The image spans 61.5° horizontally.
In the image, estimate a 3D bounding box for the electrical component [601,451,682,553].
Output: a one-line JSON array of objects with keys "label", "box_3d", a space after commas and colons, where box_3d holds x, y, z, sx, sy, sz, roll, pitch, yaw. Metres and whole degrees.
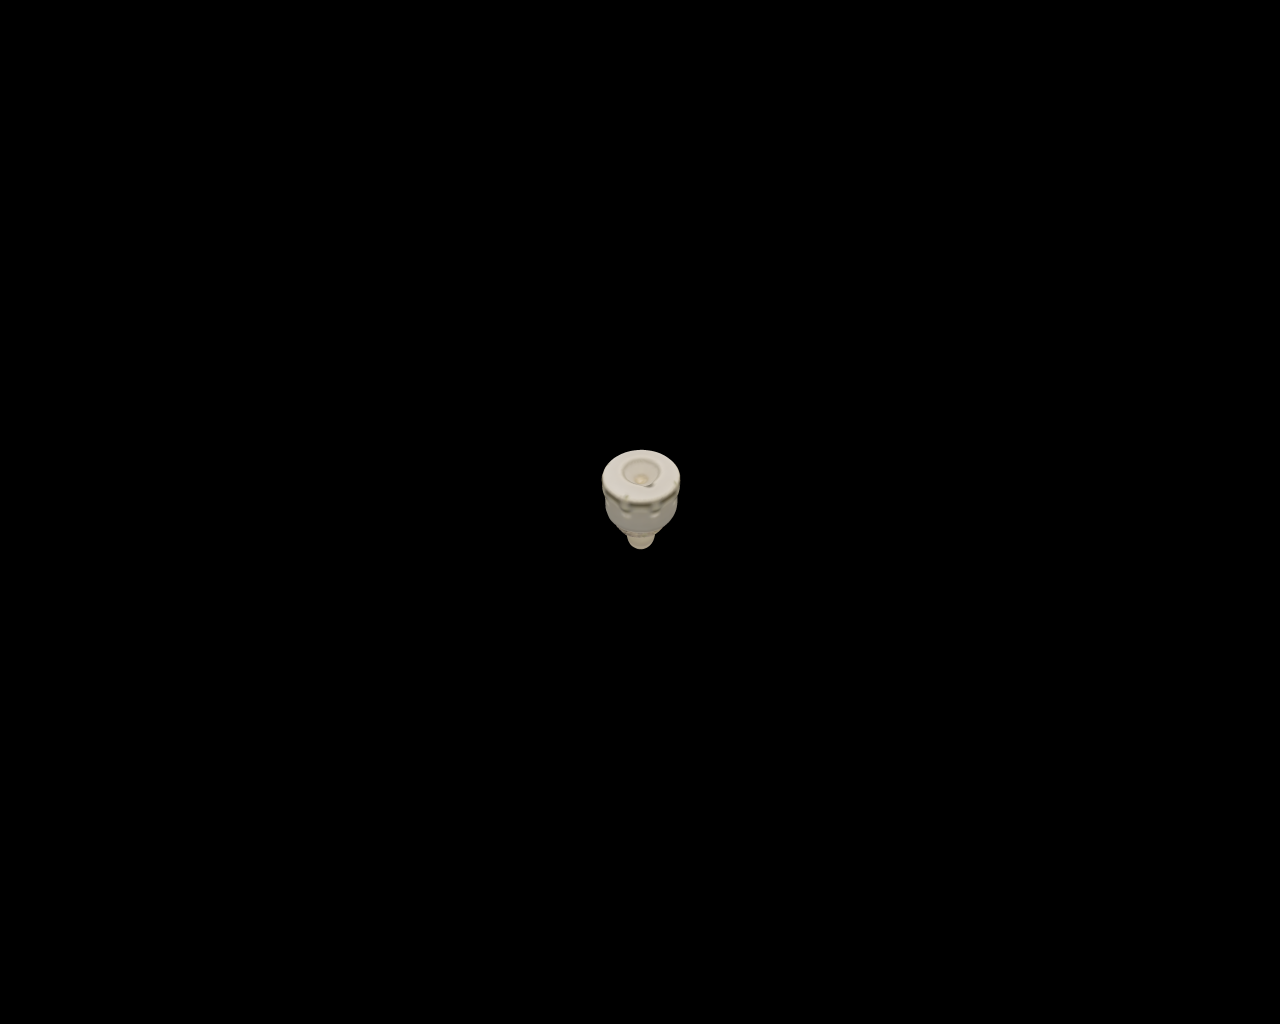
[{"label": "electrical component", "box_3d": [0.001, -0.003, 0.650, 0.048, 0.062, 0.048, 0, 44, 0]}]
